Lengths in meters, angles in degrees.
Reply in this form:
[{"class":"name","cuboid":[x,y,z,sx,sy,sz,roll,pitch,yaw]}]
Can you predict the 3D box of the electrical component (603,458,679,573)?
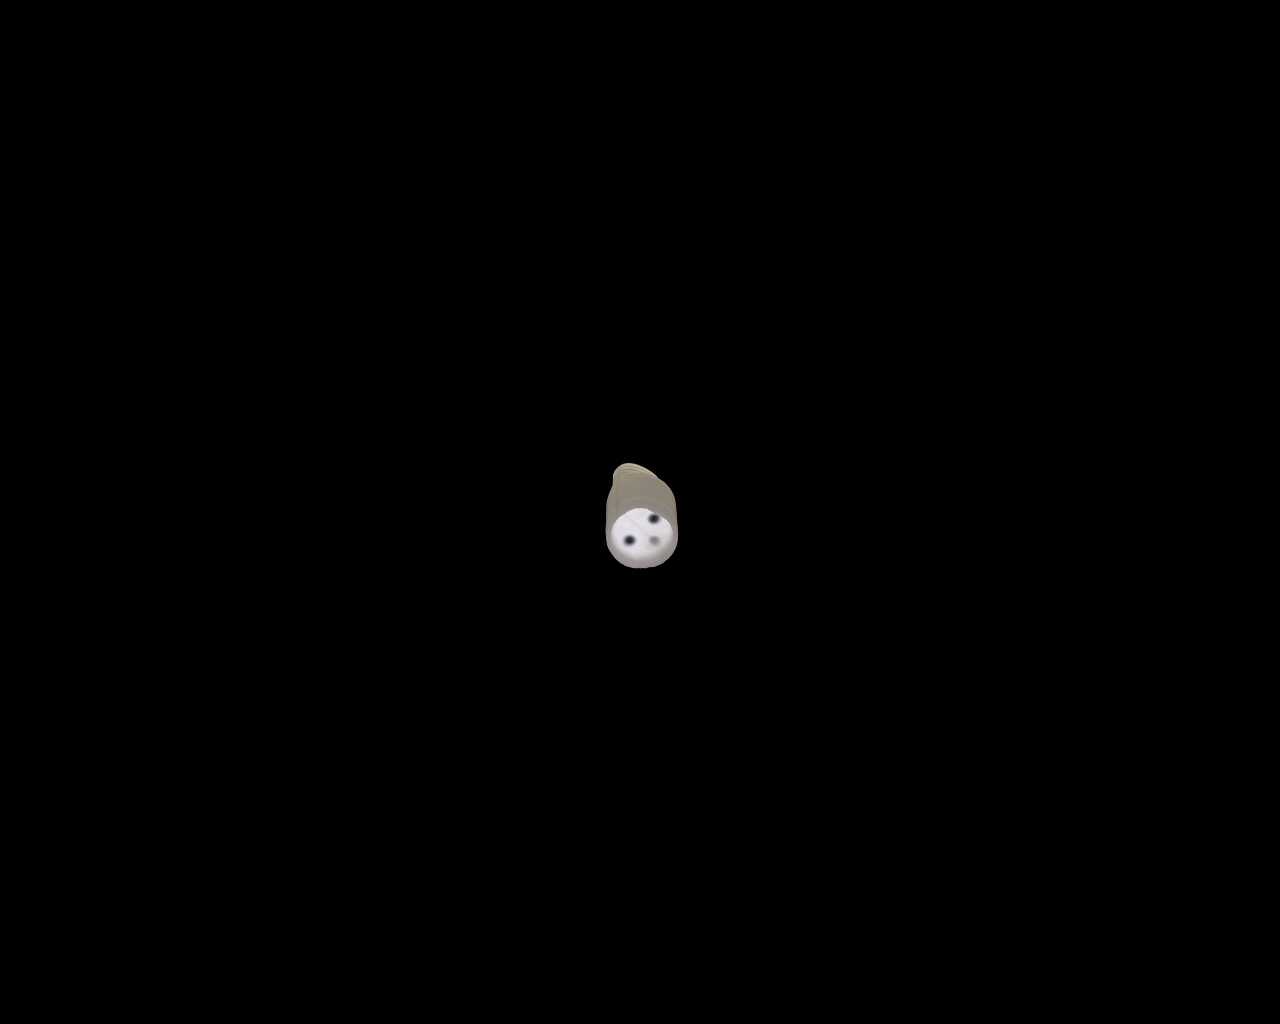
[{"class":"electrical component","cuboid":[0.001,-0.003,0.650,0.043,0.043,0.081,0,28,0]}]
